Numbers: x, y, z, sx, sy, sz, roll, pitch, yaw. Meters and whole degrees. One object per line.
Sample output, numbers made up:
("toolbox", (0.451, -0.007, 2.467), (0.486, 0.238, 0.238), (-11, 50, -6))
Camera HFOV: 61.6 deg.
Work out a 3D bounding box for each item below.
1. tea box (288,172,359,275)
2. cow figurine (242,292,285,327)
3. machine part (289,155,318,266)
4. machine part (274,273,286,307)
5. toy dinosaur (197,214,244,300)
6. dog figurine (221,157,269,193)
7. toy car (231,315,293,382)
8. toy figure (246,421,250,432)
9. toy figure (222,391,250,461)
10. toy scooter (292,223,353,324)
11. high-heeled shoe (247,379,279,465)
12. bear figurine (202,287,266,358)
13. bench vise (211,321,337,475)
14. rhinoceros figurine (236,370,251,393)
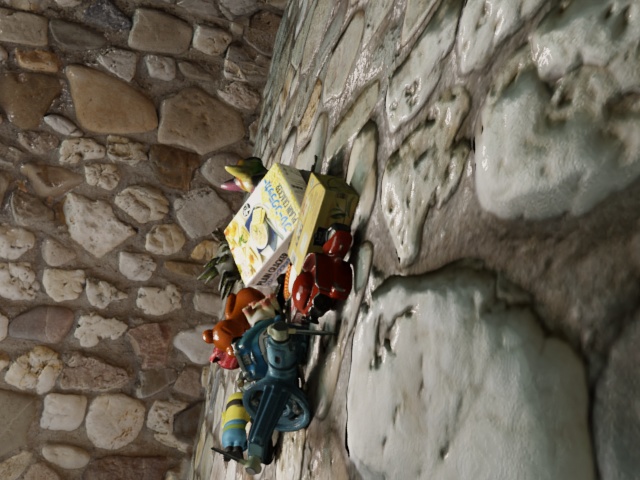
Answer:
("tea box", (0.003, -0.024, 0.962), (0.098, 0.068, 0.169), (-120, 44, -59))
("cow figurine", (-0.117, 0.195, 1.208), (0.127, 0.085, 0.195), (63, 180, -2))
("machine part", (-0.035, -0.063, 1.156), (0.079, 0.079, 0.243), (-165, 87, -77))
("machine part", (-0.104, 0.141, 1.343), (0.084, 0.039, 0.138), (-87, 14, -54))
("toy dinosaur", (-0.223, 0.056, 1.417), (0.198, 0.105, 0.471), (-50, -14, -8))
("dog figurine", (-0.125, -0.108, 1.267), (0.108, 0.219, 0.191), (115, 163, -55))
("toy car", (-0.090, 0.202, 1.032), (0.161, 0.103, 0.109), (-11, -103, -64))
("toy figure", (-0.137, 0.393, 1.212), (0.064, 0.058, 0.154), (44, -133, -59))
("toy figure", (-0.208, 0.474, 1.378), (0.089, 0.082, 0.180), (-58, 17, 26))
("toy scooter", (0.008, 0.072, 0.866), (0.135, 0.075, 0.183), (-97, 28, -54))
("high-heeled shoe", (-0.105, 0.348, 1.150), (0.249, 0.086, 0.145), (-66, -36, -66))
("bear figurine", (-0.208, 0.220, 1.376), (0.131, 0.120, 0.196), (104, -167, -53))
("bench vise", (-0.071, 0.256, 0.876), (0.241, 0.129, 0.223), (-66, -9, -52))
("rhinoceros figurine", (-0.171, 0.327, 1.368), (0.112, 0.073, 0.190), (-97, 23, -52))
